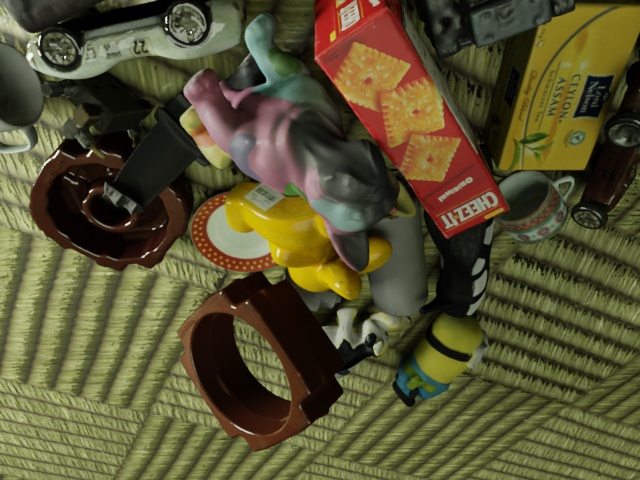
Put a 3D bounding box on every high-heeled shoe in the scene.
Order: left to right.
[{"bbox_3d":[0.191,-0.002,0.656,0.145,0.086,0.248,-16,131,-41],"label":"high-heeled shoe"}]

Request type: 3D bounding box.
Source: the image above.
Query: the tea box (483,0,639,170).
[{"bbox_3d":[0.233,-0.156,0.534,0.098,0.068,0.169,-1,129,-1],"label":"tea box"}]

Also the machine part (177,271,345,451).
[{"bbox_3d":[-0.080,0.158,0.706,0.201,0.087,0.201,55,131,7],"label":"machine part"}]

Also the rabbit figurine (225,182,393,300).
[{"bbox_3d":[-0.001,-0.002,0.605,0.163,0.122,0.173,26,147,26],"label":"rabbit figurine"}]

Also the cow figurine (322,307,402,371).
[{"bbox_3d":[0.035,0.146,0.753,0.167,0.098,0.068,-8,157,7],"label":"cow figurine"}]

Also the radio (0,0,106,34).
[{"bbox_3d":[-0.230,-0.274,0.378,0.073,0.131,0.229,-19,128,12],"label":"radio"}]

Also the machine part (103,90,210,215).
[{"bbox_3d":[-0.160,-0.084,0.550,0.039,0.139,0.084,11,145,49],"label":"machine part"}]

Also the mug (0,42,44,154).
[{"bbox_3d":[-0.339,-0.134,0.533,0.107,0.081,0.109,-4,138,17],"label":"mug"}]

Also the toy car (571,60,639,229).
[{"bbox_3d":[0.308,-0.090,0.547,0.053,0.089,0.202,26,156,23],"label":"toy car"}]

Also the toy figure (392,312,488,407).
[{"bbox_3d":[0.173,0.179,0.806,0.089,0.082,0.180,24,128,-23],"label":"toy figure"}]

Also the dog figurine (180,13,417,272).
[{"bbox_3d":[-0.018,-0.073,0.491,0.108,0.191,0.219,-44,95,-16],"label":"dog figurine"}]

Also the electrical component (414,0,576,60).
[{"bbox_3d":[0.139,-0.207,0.446,0.115,0.134,0.058,-18,127,15],"label":"electrical component"}]

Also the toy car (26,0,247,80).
[{"bbox_3d":[-0.166,-0.188,0.489,0.202,0.073,0.056,-9,129,6],"label":"toy car"}]

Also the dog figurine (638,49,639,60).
[{"bbox_3d":[0.413,-0.165,0.525,0.172,0.121,0.190,-31,112,-21],"label":"dog figurine"}]

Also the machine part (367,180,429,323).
[{"bbox_3d":[0.091,0.013,0.666,0.079,0.079,0.242,-10,131,7],"label":"machine part"}]

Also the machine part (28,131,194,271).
[{"bbox_3d":[-0.237,-0.044,0.620,0.179,0.056,0.179,0,130,0],"label":"machine part"}]

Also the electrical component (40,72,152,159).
[{"bbox_3d":[-0.215,-0.125,0.531,0.078,0.102,0.045,40,117,-2],"label":"electrical component"}]
